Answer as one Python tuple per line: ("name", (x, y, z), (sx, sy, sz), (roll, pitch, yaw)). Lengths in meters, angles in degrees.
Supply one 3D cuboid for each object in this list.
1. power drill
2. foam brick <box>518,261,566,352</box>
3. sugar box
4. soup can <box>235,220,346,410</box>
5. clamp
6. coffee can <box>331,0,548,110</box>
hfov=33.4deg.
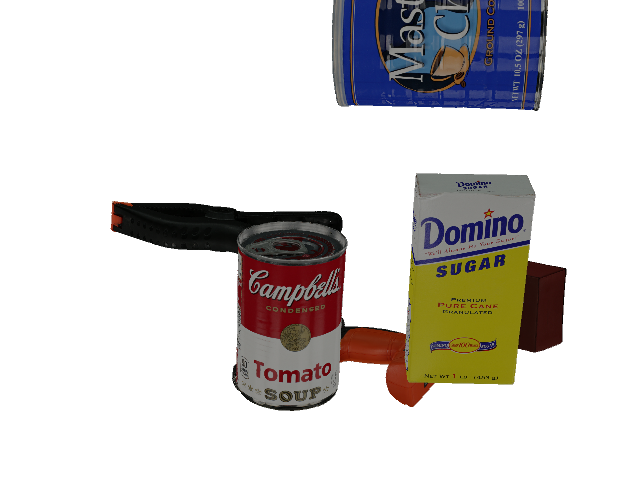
("power drill", (0.022, 0.121, 1.111), (0.188, 0.057, 0.184), (9, 24, 26))
("foam brick", (0.204, 0.064, 1.045), (0.053, 0.078, 0.051), (12, 18, 41))
("sugar box", (0.119, 0.034, 0.873), (0.093, 0.176, 0.048), (0, 28, 0))
("soup can", (-0.020, 0.047, 0.671), (0.068, 0.102, 0.068), (2, 21, -1))
("clamp", (-0.084, -0.007, 0.940), (0.210, 0.036, 0.164), (5, 13, -1))
("coffee can", (0.083, -0.144, 0.746), (0.140, 0.103, 0.102), (2, 0, 8))
